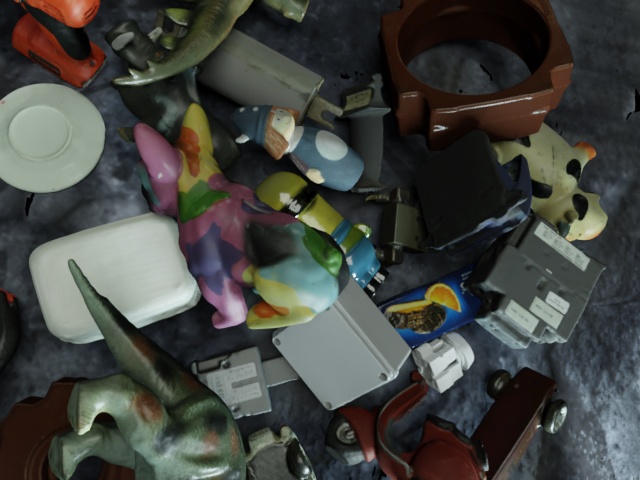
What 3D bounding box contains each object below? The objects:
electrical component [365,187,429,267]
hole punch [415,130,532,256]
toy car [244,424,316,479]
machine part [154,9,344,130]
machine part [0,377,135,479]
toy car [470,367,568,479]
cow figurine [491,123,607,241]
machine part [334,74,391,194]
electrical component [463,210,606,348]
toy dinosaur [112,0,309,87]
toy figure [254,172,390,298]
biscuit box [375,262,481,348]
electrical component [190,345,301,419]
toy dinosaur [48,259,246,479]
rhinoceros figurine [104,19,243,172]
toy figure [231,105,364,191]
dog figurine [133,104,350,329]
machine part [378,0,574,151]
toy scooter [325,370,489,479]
[{"bbox_3d":[0.095,-0.018,0.658,0.078,0.045,0.102,8,79,-38],"label":"electrical component"},{"bbox_3d":[0.184,-0.046,0.624,0.092,0.142,0.116,17,56,-38],"label":"hole punch"},{"bbox_3d":[-0.025,0.296,0.567,0.073,0.056,0.201,-24,83,-7],"label":"toy car"},{"bbox_3d":[-0.086,-0.197,0.640,0.243,0.079,0.079,27,76,-5],"label":"machine part"},{"bbox_3d":[-0.242,0.226,0.539,0.179,0.056,0.179,2,79,-9],"label":"machine part"},{"bbox_3d":[0.199,0.235,0.607,0.202,0.089,0.053,-49,129,-17],"label":"toy car"},{"bbox_3d":[0.284,-0.076,0.682,0.195,0.085,0.127,45,72,0],"label":"cow figurine"},{"bbox_3d":[0.052,-0.125,0.658,0.039,0.084,0.138,-1,88,-38],"label":"machine part"},{"bbox_3d":[0.232,0.050,0.599,0.115,0.058,0.134,38,74,1],"label":"electrical component"},{"bbox_3d":[-0.096,-0.328,0.615,0.198,0.105,0.471,14,57,-10],"label":"toy dinosaur"},{"bbox_3d":[0.001,-0.004,0.610,0.180,0.089,0.082,39,37,3],"label":"toy figure"},{"bbox_3d":[0.152,0.073,0.640,0.203,0.059,0.063,-21,82,-14],"label":"biscuit box"},{"bbox_3d":[-0.077,0.154,0.588,0.119,0.048,0.075,-9,82,-10],"label":"electrical component"},{"bbox_3d":[-0.129,0.219,0.481,0.192,0.131,0.404,2,86,-42],"label":"toy dinosaur"},{"bbox_3d":[-0.166,-0.148,0.589,0.190,0.112,0.073,52,34,-4],"label":"rhinoceros figurine"},{"bbox_3d":[-0.024,-0.109,0.601,0.154,0.064,0.057,27,117,-20],"label":"toy figure"},{"bbox_3d":[-0.086,-0.027,0.520,0.108,0.192,0.219,-41,112,-44],"label":"dog figurine"},{"bbox_3d":[0.179,-0.214,0.652,0.201,0.087,0.201,-9,61,4],"label":"machine part"},{"bbox_3d":[0.108,0.216,0.582,0.184,0.075,0.135,27,56,29],"label":"toy scooter"}]
